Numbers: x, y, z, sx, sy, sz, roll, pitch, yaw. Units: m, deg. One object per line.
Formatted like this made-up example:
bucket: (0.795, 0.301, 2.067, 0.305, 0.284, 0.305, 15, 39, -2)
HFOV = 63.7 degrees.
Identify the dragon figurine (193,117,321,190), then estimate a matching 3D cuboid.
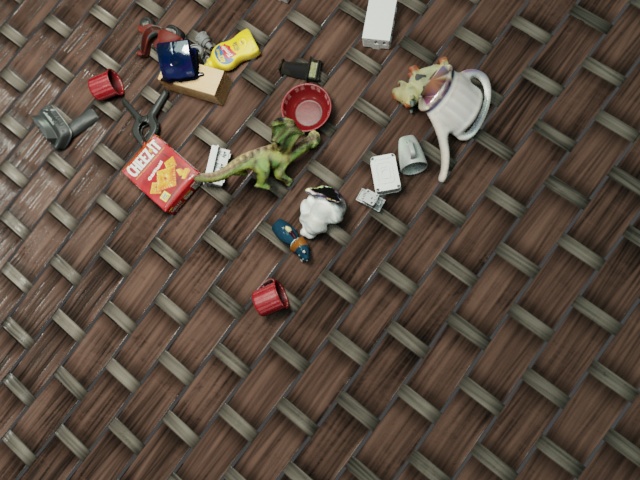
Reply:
dragon figurine: (-0.155, -0.266, 1.509, 0.124, 0.413, 0.238, 50, 130, 26)

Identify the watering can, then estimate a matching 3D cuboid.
watering can: (0.382, -0.362, 1.522, 0.222, 0.104, 0.348, 30, 87, -24)

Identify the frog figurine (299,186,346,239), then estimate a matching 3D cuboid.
frog figurine: (0.005, -0.079, 1.563, 0.137, 0.125, 0.156, 14, 119, 2)
